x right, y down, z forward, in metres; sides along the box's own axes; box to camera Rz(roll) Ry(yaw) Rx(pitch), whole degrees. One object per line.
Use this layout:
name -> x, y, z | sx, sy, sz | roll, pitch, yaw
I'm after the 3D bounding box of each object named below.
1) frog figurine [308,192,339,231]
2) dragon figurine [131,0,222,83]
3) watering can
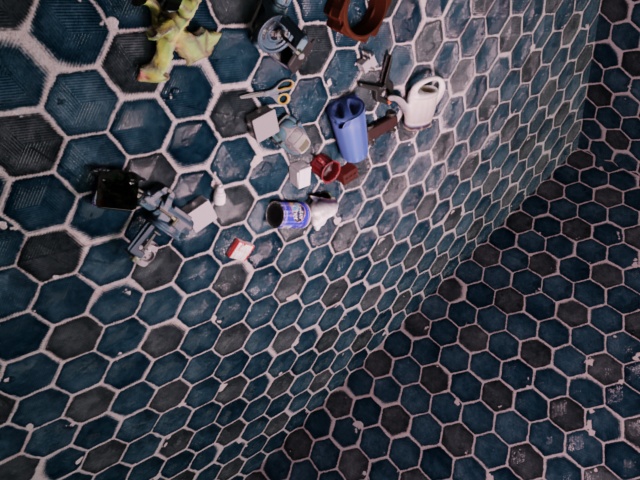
frog figurine -> 0.006, -0.104, 2.057 | 0.139, 0.123, 0.157 | -28, 130, -57
dragon figurine -> -0.335, -0.567, 1.322 | 0.411, 0.123, 0.240 | -48, 162, -1
watering can -> 0.383, -0.543, 2.088 | 0.351, 0.105, 0.219 | -27, 139, -31
